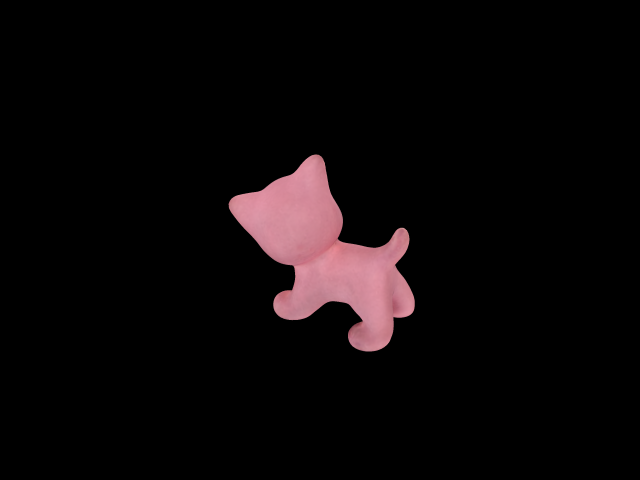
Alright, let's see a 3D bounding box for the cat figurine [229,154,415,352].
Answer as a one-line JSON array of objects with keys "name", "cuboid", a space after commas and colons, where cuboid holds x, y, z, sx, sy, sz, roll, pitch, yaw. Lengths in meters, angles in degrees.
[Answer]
[{"name": "cat figurine", "cuboid": [0.004, 0.001, 0.400, 0.127, 0.118, 0.067, 16, 37, 22]}]
